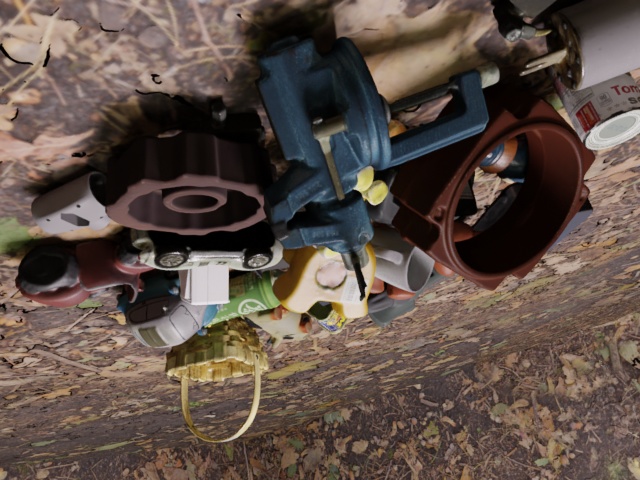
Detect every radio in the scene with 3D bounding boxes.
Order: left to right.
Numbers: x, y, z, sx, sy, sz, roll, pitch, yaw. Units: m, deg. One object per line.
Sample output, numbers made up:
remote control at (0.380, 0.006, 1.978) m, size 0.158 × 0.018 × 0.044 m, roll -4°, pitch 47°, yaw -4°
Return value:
radio at (0.341, -0.016, 0.922) m, size 0.131 × 0.073 × 0.229 m, roll -7°, pitch 153°, yaw -13°

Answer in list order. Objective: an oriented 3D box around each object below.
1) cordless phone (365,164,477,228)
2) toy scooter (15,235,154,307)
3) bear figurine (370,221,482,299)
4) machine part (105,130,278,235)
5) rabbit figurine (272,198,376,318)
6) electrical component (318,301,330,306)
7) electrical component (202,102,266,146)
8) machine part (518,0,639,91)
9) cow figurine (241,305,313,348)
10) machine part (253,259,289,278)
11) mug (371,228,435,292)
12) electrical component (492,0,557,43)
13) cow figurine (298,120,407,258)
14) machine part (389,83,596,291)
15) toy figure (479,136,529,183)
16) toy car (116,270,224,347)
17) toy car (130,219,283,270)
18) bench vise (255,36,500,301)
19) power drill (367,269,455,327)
cordless phone at (0.111, -0.049, 0.743) m, size 0.146 × 0.088 × 0.184 m, roll -2°, pitch 164°, yaw -26°
toy scooter at (-0.295, 0.049, 0.719) m, size 0.184 × 0.075 × 0.135 m, roll -13°, pitch 157°, yaw -14°
bear figurine at (0.172, 0.028, 0.870) m, size 0.196 × 0.131 × 0.120 m, roll 6°, pitch 180°, yaw -31°
machine part at (-0.130, -0.054, 0.560) m, size 0.179 × 0.056 × 0.179 m, roll -4°, pitch 164°, yaw -1°
rabbit figurine at (-0.001, -0.002, 0.693) m, size 0.122 × 0.173 × 0.162 m, roll 2°, pitch 111°, yaw -11°
electrical component at (0.005, 0.073, 0.928) m, size 0.119 × 0.075 × 0.047 m, roll -22°, pitch 154°, yaw 8°
electrical component at (-0.088, -0.107, 0.551) m, size 0.063 × 0.021 × 0.094 m, roll -8°, pitch 154°, yaw -13°
machine part at (0.303, -0.201, 0.487) m, size 0.243 × 0.079 × 0.079 m, roll -19°, pitch 155°, yaw 9°
cow figurine at (-0.080, 0.152, 1.034) m, size 0.127 × 0.085 × 0.194 m, roll -13°, pitch 152°, yaw 27°
machine part at (-0.041, 0.027, 0.849) m, size 0.139 × 0.039 × 0.084 m, roll -13°, pitch 161°, yaw -6°
mug at (0.089, 0.021, 0.745) m, size 0.107 × 0.080 × 0.109 m, roll 15°, pitch -174°, yaw 38°
electrical component at (0.188, -0.213, 0.443) m, size 0.102 × 0.045 × 0.078 m, roll -31°, pitch 152°, yaw 32°
cow figurine at (0.022, -0.071, 0.598) m, size 0.167 × 0.098 × 0.068 m, roll -51°, pitch 144°, yaw -9°
machine part at (0.197, -0.055, 0.606) m, size 0.201 × 0.087 × 0.201 m, roll 28°, pitch 104°, yaw -35°
toy figure at (0.234, -0.107, 0.683) m, size 0.154 × 0.064 × 0.058 m, roll 9°, pitch -176°, yaw -32°
toy car at (-0.235, 0.109, 0.811) m, size 0.162 × 0.103 × 0.109 m, roll -15°, pitch 124°, yaw 11°
toy car at (-0.139, 0.000, 0.690) m, size 0.201 × 0.073 × 0.056 m, roll 2°, pitch 150°, yaw -32°
bench vise at (0.055, -0.087, 0.485) m, size 0.241 × 0.223 × 0.129 m, roll -22°, pitch -169°, yaw -4°
power drill at (0.144, 0.095, 1.003) m, size 0.232 × 0.086 × 0.207 m, roll -27°, pitch 159°, yaw -20°
